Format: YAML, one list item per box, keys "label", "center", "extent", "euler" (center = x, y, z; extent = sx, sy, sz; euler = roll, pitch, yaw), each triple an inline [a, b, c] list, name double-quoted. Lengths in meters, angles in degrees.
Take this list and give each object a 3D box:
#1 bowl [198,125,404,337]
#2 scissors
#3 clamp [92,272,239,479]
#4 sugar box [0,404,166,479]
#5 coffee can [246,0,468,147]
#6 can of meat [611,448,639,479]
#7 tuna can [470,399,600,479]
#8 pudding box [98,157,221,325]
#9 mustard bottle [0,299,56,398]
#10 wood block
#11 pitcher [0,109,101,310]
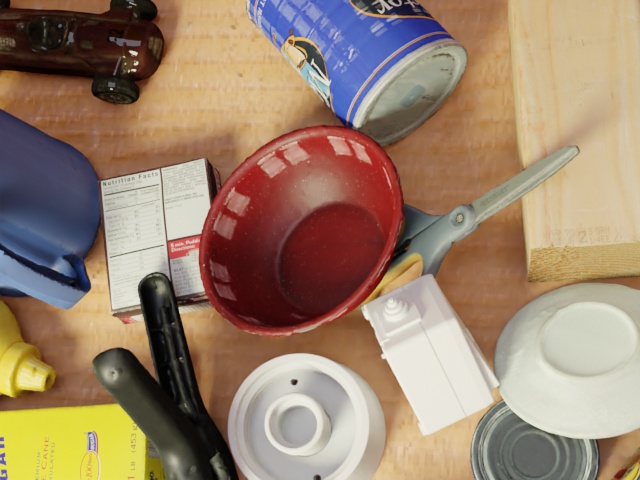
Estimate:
- label: "bowl"
  center: [-0.005, 0.001, 0.757]
  extent: [0.162, 0.055, 0.162]
  euler: [-14, 59, 24]
- label: "scissors"
  center: [0.087, -0.023, 0.737]
  extent: [0.202, 0.016, 0.096]
  euler: [-49, 48, 29]
- label: "clamp"
  center: [-0.091, 0.133, 0.707]
  extent: [0.036, 0.164, 0.210]
  euler: [-19, 97, 7]
- label: "sugar box"
  center: [-0.193, 0.167, 0.759]
  extent: [0.176, 0.048, 0.093]
  euler: [-7, 72, 17]
- label: "coffee can"
  center: [0.026, -0.152, 0.794]
  extent: [0.103, 0.102, 0.140]
  euler: [-39, 70, -2]
- label: "can of meat"
  center: [0.217, 0.153, 0.663]
  extent: [0.057, 0.102, 0.084]
  euler: [42, 87, 15]
- label: "tuna can"
  center: [0.144, 0.146, 0.715]
  extent: [0.086, 0.033, 0.086]
  euler: [-3, 73, 11]
- label: "pudding box"
  center: [-0.117, 0.000, 0.812]
  extent: [0.090, 0.039, 0.113]
  euler: [-12, 70, 8]
- label: "mustard bottle"
  center: [-0.288, 0.079, 0.812]
  extent: [0.192, 0.058, 0.096]
  euler: [16, 78, 15]
- label: "wood block"
  center: [0.183, -0.082, 0.747]
  extent: [0.090, 0.090, 0.206]
  euler: [-4, 72, 10]
- label: "pitcher"
  center: [-0.258, -0.040, 0.743]
  extent: [0.149, 0.242, 0.145]
  euler: [2, 77, 18]
